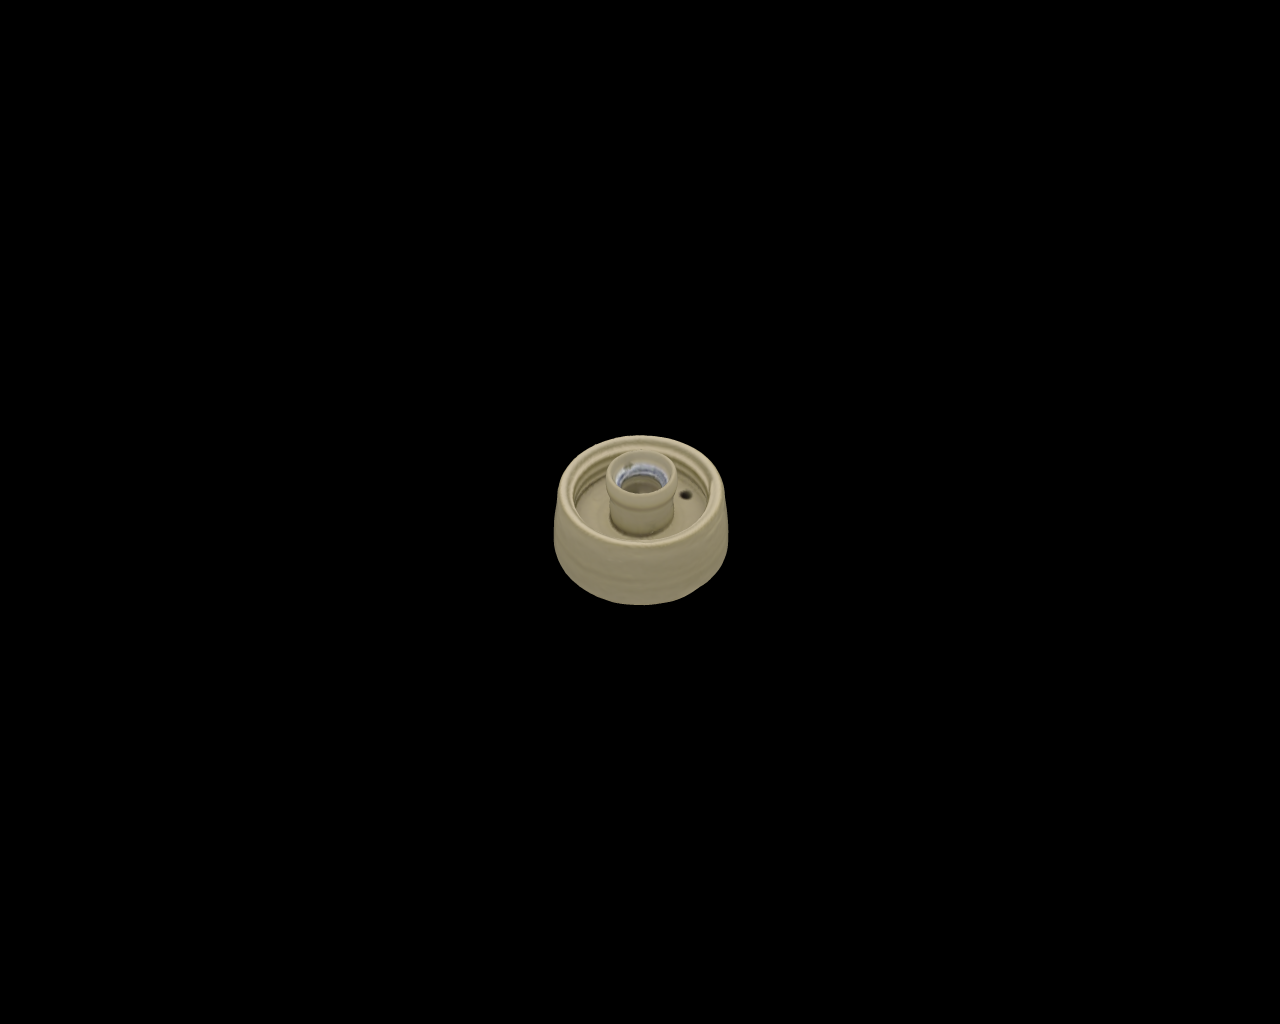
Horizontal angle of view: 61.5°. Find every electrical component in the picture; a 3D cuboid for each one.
[{"bbox_3d":[0.001,-0.003,0.650,0.108,0.060,0.108,0,44,0],"label":"electrical component"}]
